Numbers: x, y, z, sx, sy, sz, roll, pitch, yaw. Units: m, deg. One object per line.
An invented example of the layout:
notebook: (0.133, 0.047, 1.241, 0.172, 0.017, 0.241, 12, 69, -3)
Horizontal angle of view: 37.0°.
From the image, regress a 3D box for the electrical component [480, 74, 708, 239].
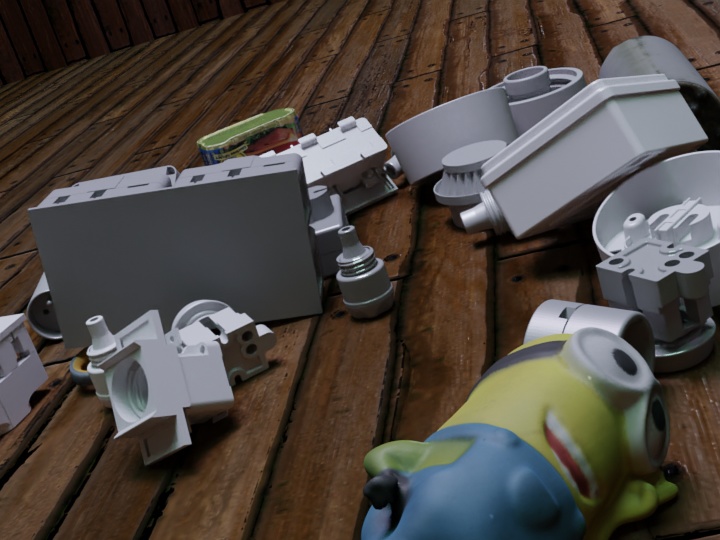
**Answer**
electrical component: (0.153, -0.074, 0.703, 0.109, 0.056, 0.109, -37, -13, 38)

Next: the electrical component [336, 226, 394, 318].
electrical component: (0.000, 0.000, 0.723, 0.035, 0.061, 0.035, -17, 20, 6)

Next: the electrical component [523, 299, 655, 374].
electrical component: (0.114, 0.044, 0.530, 0.047, 0.055, 0.055, 4, 29, 37)

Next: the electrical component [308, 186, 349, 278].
electrical component: (-0.038, -0.042, 0.840, 0.047, 0.075, 0.083, -17, 20, 4)

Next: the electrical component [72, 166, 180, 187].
electrical component: (-0.199, -0.038, 0.947, 0.113, 0.057, 0.078, -8, 60, 19)

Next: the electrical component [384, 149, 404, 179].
electrical component: (0.048, -0.105, 0.979, 0.062, 0.048, 0.048, -39, 28, -29)

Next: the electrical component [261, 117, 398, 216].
electrical component: (-0.037, -0.081, 0.942, 0.121, 0.063, 0.078, -26, 63, -21)

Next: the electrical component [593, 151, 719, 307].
electrical component: (0.185, -0.020, 0.615, 0.099, 0.064, 0.099, -16, 20, 6)

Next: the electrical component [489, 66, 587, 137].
electrical component: (0.157, -0.149, 0.975, 0.108, 0.060, 0.108, -16, 21, 6)

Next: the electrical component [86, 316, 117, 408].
electrical component: (-0.164, 0.059, 0.708, 0.035, 0.061, 0.035, -16, 21, 6)

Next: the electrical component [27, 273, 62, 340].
electrical component: (-0.231, 0.018, 0.894, 0.079, 0.044, 0.077, -19, 20, -1)

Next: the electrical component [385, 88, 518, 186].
electrical component: (0.082, -0.105, 0.910, 0.108, 0.060, 0.108, -21, -1, 0)

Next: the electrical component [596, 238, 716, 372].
electrical component: (0.155, 0.019, 0.554, 0.048, 0.055, 0.066, -27, 22, -23)

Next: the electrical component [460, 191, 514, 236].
electrical component: (0.104, -0.044, 0.776, 0.062, 0.048, 0.048, -22, 20, 9)

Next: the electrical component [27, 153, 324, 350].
electrical component: (-0.126, -0.016, 0.771, 0.186, 0.105, 0.060, -8, 20, 3)

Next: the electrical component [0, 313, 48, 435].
electrical component: (-0.304, 0.105, 0.711, 0.105, 0.060, 0.186, -9, 22, 23)

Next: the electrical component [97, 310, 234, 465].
electrical component: (-0.111, 0.068, 0.628, 0.064, 0.081, 0.042, 0, -23, -45)

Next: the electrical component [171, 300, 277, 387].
electrical component: (-0.095, 0.048, 0.705, 0.066, 0.048, 0.055, -26, 29, -20)
